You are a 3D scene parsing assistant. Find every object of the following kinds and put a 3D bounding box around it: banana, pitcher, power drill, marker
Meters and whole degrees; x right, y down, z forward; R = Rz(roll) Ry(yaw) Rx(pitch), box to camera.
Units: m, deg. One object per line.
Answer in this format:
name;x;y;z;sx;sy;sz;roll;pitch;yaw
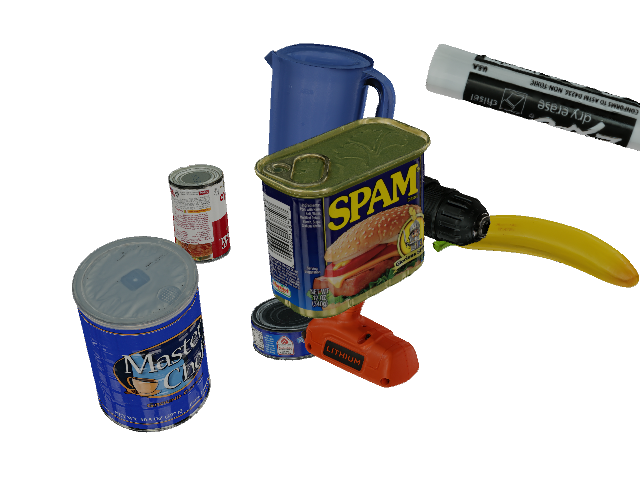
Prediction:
banana;0.214;0.007;1.040;0.198;0.037;0.069;9;47;23
pitcher;0.001;-0.131;1.414;0.144;0.243;0.149;-2;24;-19
power drill;0.054;0.026;0.909;0.185;0.188;0.057;22;26;37
marker;0.100;-0.049;0.402;0.121;0.020;0.020;18;4;11

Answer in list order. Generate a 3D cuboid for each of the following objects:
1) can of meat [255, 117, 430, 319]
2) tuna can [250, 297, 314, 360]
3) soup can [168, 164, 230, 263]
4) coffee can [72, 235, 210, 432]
can of meat;0.015;-0.014;0.616;0.101;0.084;0.058;-25;36;-34
tuna can;-0.027;0.086;1.078;0.086;0.034;0.086;-5;22;2
soup can;-0.146;-0.033;1.288;0.068;0.102;0.068;-2;27;1
coffee can;-0.151;0.081;0.917;0.103;0.140;0.103;0;43;0
